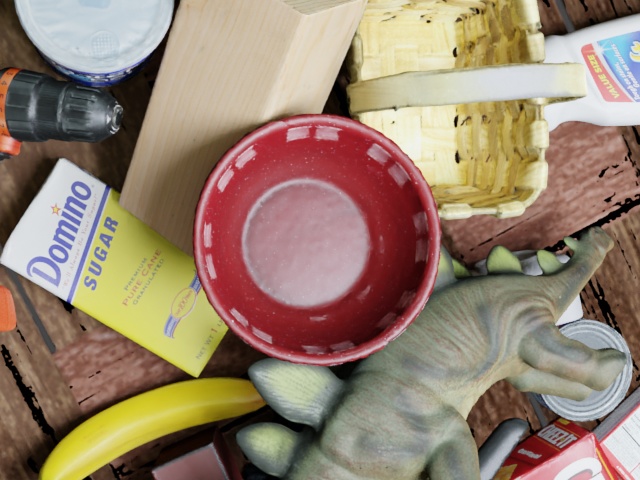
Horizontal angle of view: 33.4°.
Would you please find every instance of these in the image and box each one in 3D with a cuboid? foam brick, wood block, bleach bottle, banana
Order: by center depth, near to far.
[{"bbox_3d":[-0.057,-0.095,0.745,0.091,0.090,0.206,35,124,16],"label":"wood block"},{"bbox_3d":[-0.094,0.181,0.821,0.051,0.078,0.053,-24,90,-2],"label":"foam brick"},{"bbox_3d":[-0.135,0.148,0.823,0.197,0.070,0.037,-26,132,-14],"label":"banana"},{"bbox_3d":[0.261,-0.134,0.882,0.250,0.068,0.102,-14,95,-8],"label":"bleach bottle"}]

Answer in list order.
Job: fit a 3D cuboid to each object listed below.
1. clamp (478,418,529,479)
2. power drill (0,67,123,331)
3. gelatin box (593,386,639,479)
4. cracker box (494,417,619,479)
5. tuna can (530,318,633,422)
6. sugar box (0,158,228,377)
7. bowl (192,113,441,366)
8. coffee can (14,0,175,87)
[{"bbox_3d":[0.089,0.231,0.818,0.210,0.036,0.164,-8,81,-5],"label":"clamp"},{"bbox_3d":[-0.240,-0.032,0.762,0.184,0.057,0.187,9,85,13],"label":"power drill"},{"bbox_3d":[0.286,0.172,0.924,0.089,0.030,0.073,-43,99,-5],"label":"gelatin box"},{"bbox_3d":[0.165,0.275,0.886,0.213,0.072,0.164,-31,99,-8],"label":"cracker box"},{"bbox_3d":[0.217,0.108,0.904,0.086,0.034,0.086,-1,94,-11],"label":"tuna can"},{"bbox_3d":[-0.146,0.021,0.820,0.176,0.048,0.093,32,88,-13],"label":"sugar box"},{"bbox_3d":[-0.005,0.001,0.703,0.162,0.055,0.162,1,86,-9],"label":"bowl"},{"bbox_3d":[-0.159,-0.164,0.755,0.102,0.140,0.103,-1,94,-11],"label":"coffee can"}]
